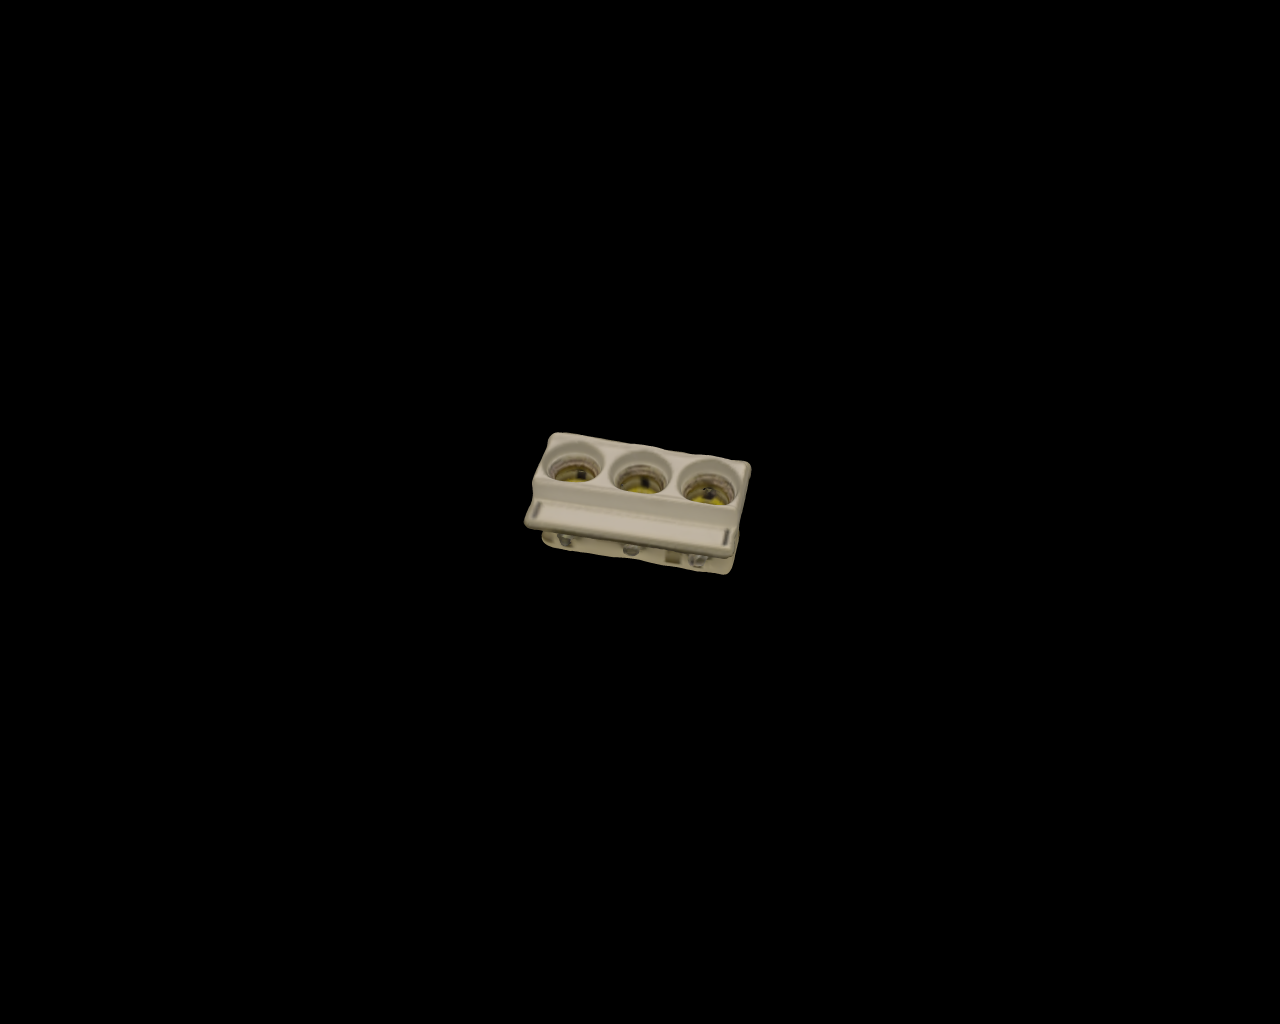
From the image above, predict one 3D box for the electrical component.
[{"bbox_3d":[0.001,-0.003,0.650,0.121,0.079,0.063,9,-43,8],"label":"electrical component"}]
